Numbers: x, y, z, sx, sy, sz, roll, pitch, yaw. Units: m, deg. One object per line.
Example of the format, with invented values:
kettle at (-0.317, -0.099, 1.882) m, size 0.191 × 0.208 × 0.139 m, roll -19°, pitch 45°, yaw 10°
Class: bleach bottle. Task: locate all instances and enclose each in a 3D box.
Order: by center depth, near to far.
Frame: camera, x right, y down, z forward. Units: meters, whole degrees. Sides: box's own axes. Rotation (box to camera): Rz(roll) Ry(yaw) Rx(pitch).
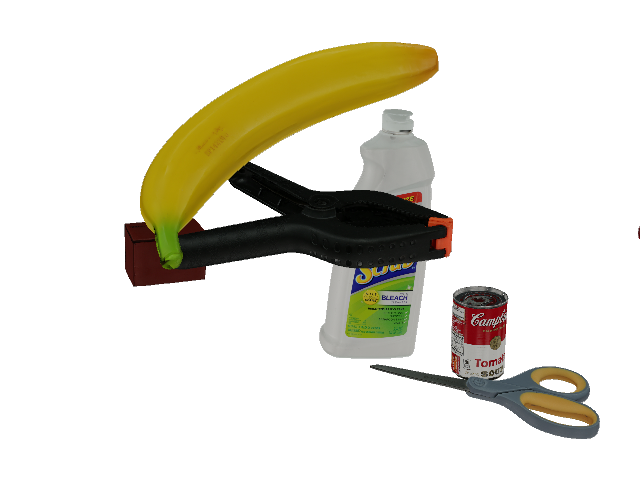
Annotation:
bleach bottle at (0.059, -0.007, 1.079) m, size 0.102 × 0.251 × 0.068 m, roll 1°, pitch 18°, yaw -10°

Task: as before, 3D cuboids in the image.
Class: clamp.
clamp at (-0.003, -0.019, 0.829) m, size 0.210 × 0.036 × 0.164 m, roll 3°, pitch 29°, yaw 6°

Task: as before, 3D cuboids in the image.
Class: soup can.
soup can at (0.197, 0.116, 1.332) m, size 0.068 × 0.102 × 0.068 m, roll -1°, pitch 19°, yaw 0°

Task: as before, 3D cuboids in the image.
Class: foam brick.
foam brick at (-0.161, 0.011, 1.108) m, size 0.078 × 0.051 × 0.053 m, roll -5°, pitch 22°, yaw -19°

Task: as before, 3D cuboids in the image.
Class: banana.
banana at (-0.025, -0.057, 0.557) m, size 0.197 × 0.070 × 0.037 m, roll -40°, pitch -24°, yaw -24°

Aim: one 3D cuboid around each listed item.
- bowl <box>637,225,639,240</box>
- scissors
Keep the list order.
bowl at (0.421, 0.022, 1.145) m, size 0.162 × 0.055 × 0.162 m, roll -1°, pitch 25°, yaw 0°
scissors at (0.154, 0.124, 0.955) m, size 0.202 × 0.016 × 0.096 m, roll 19°, pitch 31°, yaw 20°
